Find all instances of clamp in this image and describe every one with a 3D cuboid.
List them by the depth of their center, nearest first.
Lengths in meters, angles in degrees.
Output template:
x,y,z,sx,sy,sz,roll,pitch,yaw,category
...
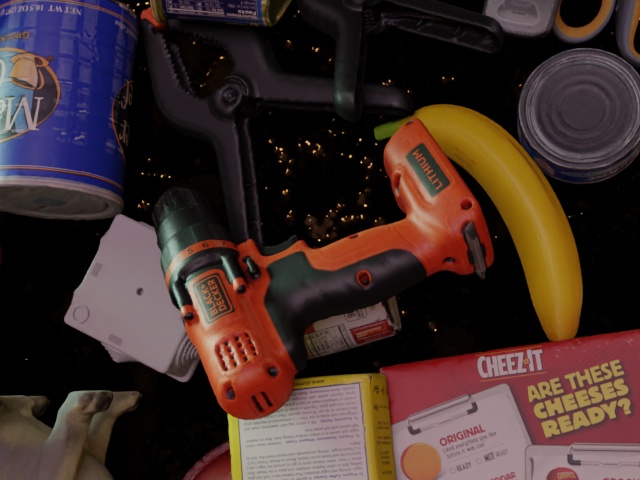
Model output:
x,y,z,sx,sy,sz,roll,pitch,yaw,category
0.027,-0.148,0.718,0.120,0.039,0.172,-31,52,-18,clamp
-0.059,-0.087,0.751,0.210,0.036,0.164,38,95,20,clamp

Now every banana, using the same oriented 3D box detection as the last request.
x,y,z,sx,sy,sz,roll,pitch,yaw,category
0.120,-0.025,0.705,0.198,0.037,0.070,52,122,19,banana

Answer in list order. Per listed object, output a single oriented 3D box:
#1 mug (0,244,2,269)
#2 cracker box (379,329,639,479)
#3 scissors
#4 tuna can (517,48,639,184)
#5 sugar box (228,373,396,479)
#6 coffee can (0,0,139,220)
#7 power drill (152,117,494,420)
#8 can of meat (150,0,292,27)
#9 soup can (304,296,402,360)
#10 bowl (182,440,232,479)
x,y,z,sx,sy,sz,roll,pitch,yaw,category
-0.285,0.023,0.758,0.081,0.093,0.117,30,117,11,mug
0.134,0.173,0.642,0.164,0.072,0.214,-10,76,9,cracker box
0.204,-0.214,0.733,0.096,0.016,0.202,-2,78,11,scissors
0.173,-0.082,0.703,0.086,0.033,0.086,-2,78,12,tuna can
-0.001,0.169,0.622,0.093,0.048,0.176,-8,80,19,sugar box
-0.183,-0.093,0.745,0.103,0.102,0.140,1,79,12,coffee can
-0.004,0.001,0.649,0.187,0.057,0.184,-28,49,0,power drill
-0.062,-0.190,0.743,0.084,0.057,0.102,7,38,12,can of meat
-0.005,0.043,0.698,0.102,0.068,0.068,-16,76,8,soup can
-0.035,0.202,0.680,0.162,0.055,0.162,-2,78,11,bowl
